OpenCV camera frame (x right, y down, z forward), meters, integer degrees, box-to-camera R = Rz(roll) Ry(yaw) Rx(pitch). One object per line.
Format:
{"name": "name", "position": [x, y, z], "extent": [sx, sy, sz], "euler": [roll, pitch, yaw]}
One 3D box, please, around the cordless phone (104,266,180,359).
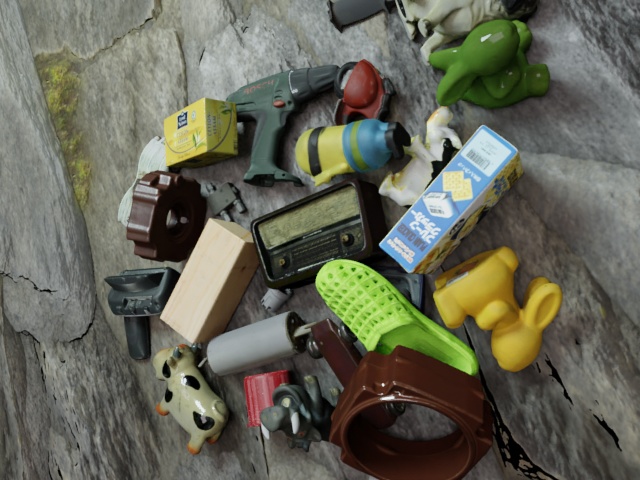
{"name": "cordless phone", "position": [-0.343, 0.149, 1.061], "extent": [0.147, 0.088, 0.184], "euler": [-5, 95, 22]}

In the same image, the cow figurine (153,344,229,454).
{"name": "cow figurine", "position": [-0.243, 0.276, 0.995], "extent": [0.195, 0.085, 0.127], "euler": [43, 109, 23]}

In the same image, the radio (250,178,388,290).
{"name": "radio", "position": [-0.002, -0.003, 0.896], "extent": [0.230, 0.073, 0.131], "euler": [-21, 76, 33]}

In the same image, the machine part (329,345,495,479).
{"name": "machine part", "position": [0.128, 0.263, 0.773], "extent": [0.201, 0.087, 0.200], "euler": [23, 123, -2]}

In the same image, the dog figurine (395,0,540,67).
{"name": "dog figurine", "position": [0.226, -0.389, 0.845], "extent": [0.191, 0.121, 0.172], "euler": [-25, 79, 5]}

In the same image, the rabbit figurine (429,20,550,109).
{"name": "rabbit figurine", "position": [0.240, -0.264, 0.777], "extent": [0.159, 0.170, 0.121], "euler": [-13, 81, 21]}

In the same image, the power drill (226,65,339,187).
{"name": "power drill", "position": [-0.067, -0.199, 0.957], "extent": [0.232, 0.086, 0.207], "euler": [-1, 90, 25]}

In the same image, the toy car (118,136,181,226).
{"name": "toy car", "position": [-0.342, -0.112, 1.081], "extent": [0.074, 0.056, 0.201], "euler": [28, 98, 23]}

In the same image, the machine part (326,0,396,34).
{"name": "machine part", "position": [0.078, -0.419, 0.933], "extent": [0.139, 0.039, 0.084], "euler": [-25, 85, 18]}

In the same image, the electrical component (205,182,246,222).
{"name": "electrical component", "position": [-0.183, -0.079, 1.028], "extent": [0.063, 0.021, 0.094], "euler": [-37, 72, 17]}

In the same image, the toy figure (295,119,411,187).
{"name": "toy figure", "position": [0.046, -0.145, 0.837], "extent": [0.180, 0.082, 0.089], "euler": [-11, 101, 35]}

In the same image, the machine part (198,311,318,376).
{"name": "machine part", "position": [-0.111, 0.184, 0.948], "extent": [0.243, 0.079, 0.079], "euler": [-22, 78, 22]}

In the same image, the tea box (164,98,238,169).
{"name": "tea box", "position": [-0.223, -0.191, 0.991], "extent": [0.170, 0.068, 0.098], "euler": [-7, 86, 51]}

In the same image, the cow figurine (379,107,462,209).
{"name": "cow figurine", "position": [0.174, -0.122, 0.848], "extent": [0.098, 0.068, 0.167], "euler": [35, 104, -2]}

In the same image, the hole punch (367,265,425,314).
{"name": "hole punch", "position": [0.110, 0.102, 0.862], "extent": [0.142, 0.092, 0.115], "euler": [3, 119, 24]}

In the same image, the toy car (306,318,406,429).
{"name": "toy car", "position": [0.057, 0.214, 0.868], "extent": [0.089, 0.053, 0.202], "euler": [-34, 89, 33]}

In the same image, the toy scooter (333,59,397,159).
{"name": "toy scooter", "position": [0.076, -0.202, 0.897], "extent": [0.135, 0.075, 0.183], "euler": [24, 99, 24]}

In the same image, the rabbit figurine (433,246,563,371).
{"name": "rabbit figurine", "position": [0.268, 0.104, 0.786], "extent": [0.162, 0.122, 0.173], "euler": [-30, 89, 9]}

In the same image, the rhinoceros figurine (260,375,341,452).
{"name": "rhinoceros figurine", "position": [-0.027, 0.276, 0.848], "extent": [0.073, 0.190, 0.112], "euler": [-18, 61, 25]}

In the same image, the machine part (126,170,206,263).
{"name": "machine part", "position": [-0.277, -0.041, 0.989], "extent": [0.056, 0.179, 0.179], "euler": [12, 91, 21]}
